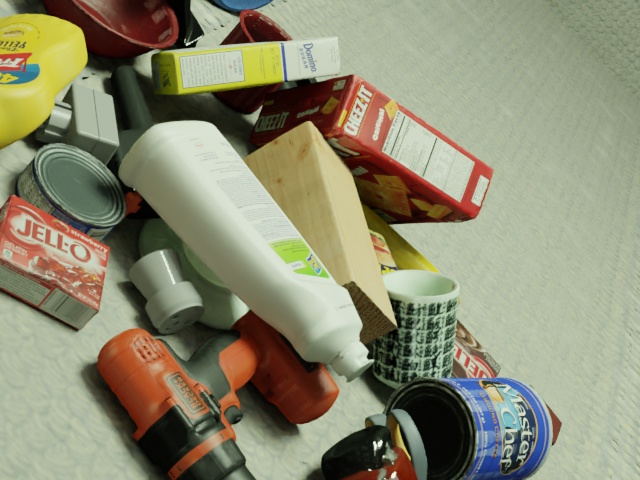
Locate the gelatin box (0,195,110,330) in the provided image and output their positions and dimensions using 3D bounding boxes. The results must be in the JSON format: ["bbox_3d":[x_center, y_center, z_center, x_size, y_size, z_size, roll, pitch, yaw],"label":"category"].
[{"bbox_3d":[-0.204,0.016,0.795,0.089,0.030,0.073,33,30,-26],"label":"gelatin box"}]

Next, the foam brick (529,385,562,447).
[{"bbox_3d":[0.195,0.195,1.073,0.053,0.078,0.051,49,26,3],"label":"foam brick"}]

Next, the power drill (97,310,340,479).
[{"bbox_3d":[-0.060,0.130,0.817,0.184,0.057,0.187,52,28,10],"label":"power drill"}]

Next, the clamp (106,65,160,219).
[{"bbox_3d":[-0.157,-0.082,0.983,0.164,0.036,0.209,43,24,-7],"label":"clamp"}]

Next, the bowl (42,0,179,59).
[{"bbox_3d":[-0.223,-0.235,1.072,0.162,0.055,0.162,34,29,-23],"label":"bowl"}]

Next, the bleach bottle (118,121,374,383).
[{"bbox_3d":[-0.051,0.013,0.867,0.251,0.068,0.102,50,27,15],"label":"bleach bottle"}]

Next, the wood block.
[{"bbox_3d":[-0.007,0.001,1.004,0.090,0.090,0.206,45,22,-45],"label":"wood block"}]

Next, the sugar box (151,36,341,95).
[{"bbox_3d":[-0.076,-0.177,1.085,0.176,0.048,0.093,-8,12,-22],"label":"sugar box"}]

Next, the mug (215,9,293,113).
[{"bbox_3d":[-0.076,-0.204,1.211,0.093,0.082,0.117,38,29,-17],"label":"mug"}]

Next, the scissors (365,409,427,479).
[{"bbox_3d":[0.090,0.226,0.886,0.016,0.096,0.202,-16,58,-21],"label":"scissors"}]

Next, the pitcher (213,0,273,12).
[{"bbox_3d":[-0.118,-0.410,1.395,0.149,0.145,0.243,6,50,-35],"label":"pitcher"}]

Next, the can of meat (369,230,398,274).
[{"bbox_3d":[0.036,0.030,1.091,0.101,0.058,0.084,23,33,-39],"label":"can of meat"}]

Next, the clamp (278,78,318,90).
[{"bbox_3d":[-0.030,-0.158,1.265,0.120,0.039,0.171,28,35,-42],"label":"clamp"}]

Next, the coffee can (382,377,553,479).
[{"bbox_3d":[0.136,0.178,0.984,0.140,0.103,0.103,9,46,-50],"label":"coffee can"}]

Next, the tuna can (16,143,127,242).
[{"bbox_3d":[-0.201,-0.035,0.863,0.086,0.034,0.086,34,30,-23],"label":"tuna can"}]

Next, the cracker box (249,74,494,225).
[{"bbox_3d":[0.054,-0.090,1.159,0.213,0.164,0.072,29,73,-31],"label":"cracker box"}]

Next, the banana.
[{"bbox_3d":[0.077,0.010,1.184,0.197,0.037,0.070,40,10,-23],"label":"banana"}]

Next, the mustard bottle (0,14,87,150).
[{"bbox_3d":[-0.255,-0.118,0.841,0.096,0.058,0.191,2,34,5],"label":"mustard bottle"}]

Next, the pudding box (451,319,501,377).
[{"bbox_3d":[0.134,0.123,1.123,0.113,0.039,0.090,46,28,0],"label":"pudding box"}]
